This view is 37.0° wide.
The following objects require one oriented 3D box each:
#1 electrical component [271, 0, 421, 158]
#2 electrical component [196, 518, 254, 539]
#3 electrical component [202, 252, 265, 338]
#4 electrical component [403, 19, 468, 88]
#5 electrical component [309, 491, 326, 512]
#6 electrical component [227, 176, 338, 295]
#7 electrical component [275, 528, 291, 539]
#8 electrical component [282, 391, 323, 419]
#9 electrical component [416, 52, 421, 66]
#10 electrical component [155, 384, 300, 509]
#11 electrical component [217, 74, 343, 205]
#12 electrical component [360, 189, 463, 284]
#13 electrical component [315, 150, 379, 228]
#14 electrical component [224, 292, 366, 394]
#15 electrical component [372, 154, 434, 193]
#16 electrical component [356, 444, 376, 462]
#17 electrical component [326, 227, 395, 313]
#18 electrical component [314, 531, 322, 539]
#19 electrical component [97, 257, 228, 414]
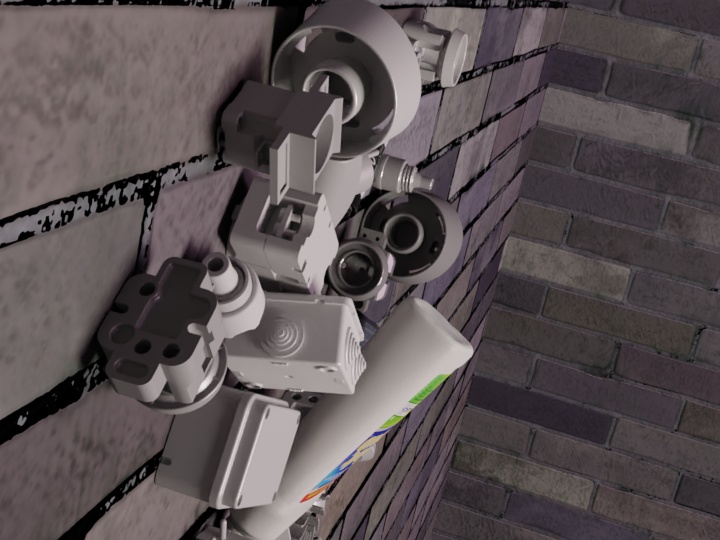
[{"bbox_3d":[-0.008,-0.125,0.706,0.064,0.099,0.099,-48,152,-51],"label":"electrical component"},{"bbox_3d":[-0.108,0.221,0.811,0.065,0.047,0.076,-58,160,-53],"label":"electrical component"},{"bbox_3d":[-0.083,0.012,0.662,0.062,0.043,0.043,81,27,-60],"label":"electrical component"},{"bbox_3d":[0.070,-0.210,1.044,0.078,0.057,0.058,-46,150,-66],"label":"electrical component"},{"bbox_3d":[-0.052,0.216,1.084,0.040,0.040,0.046,0,101,-78],"label":"electrical component"},{"bbox_3d":[-0.053,-0.019,0.726,0.089,0.056,0.050,75,33,-67],"label":"electrical component"},{"bbox_3d":[-0.097,0.261,0.935,0.099,0.064,0.099,2,90,-78],"label":"electrical component"},{"bbox_3d":[-0.049,0.148,0.966,0.078,0.058,0.057,-61,160,-50],"label":"electrical component"},{"bbox_3d":[0.015,-0.167,0.834,0.043,0.062,0.043,16,90,-78],"label":"electrical component"},{"bbox_3d":[-0.088,0.122,0.748,0.113,0.057,0.078,48,59,-76],"label":"electrical component"},{"bbox_3d":[-0.048,-0.082,0.648,0.081,0.064,0.042,-63,163,-44],"label":"electrical component"},{"bbox_3d":[0.051,-0.035,1.088,0.064,0.099,0.099,16,89,-72],"label":"electrical component"},{"bbox_3d":[-0.017,-0.069,0.782,0.079,0.043,0.077,-24,149,-39],"label":"electrical component"},{"bbox_3d":[-0.047,0.053,0.751,0.099,0.100,0.048,74,21,-69],"label":"electrical component"},{"bbox_3d":[0.041,-0.091,1.053,0.035,0.061,0.035,16,90,-78],"label":"electrical component"},{"bbox_3d":[-0.020,0.152,1.050,0.080,0.080,0.051,84,19,-60],"label":"electrical component"},{"bbox_3d":[0.000,0.000,0.996,0.057,0.058,0.078,16,90,-81],"label":"electrical component"},{"bbox_3d":[-0.061,0.314,1.180,0.035,0.035,0.061,-58,163,-53],"label":"electrical component"},{"bbox_3d":[-0.103,0.041,0.578,0.057,0.058,0.078,84,24,-54],"label":"electrical component"}]
